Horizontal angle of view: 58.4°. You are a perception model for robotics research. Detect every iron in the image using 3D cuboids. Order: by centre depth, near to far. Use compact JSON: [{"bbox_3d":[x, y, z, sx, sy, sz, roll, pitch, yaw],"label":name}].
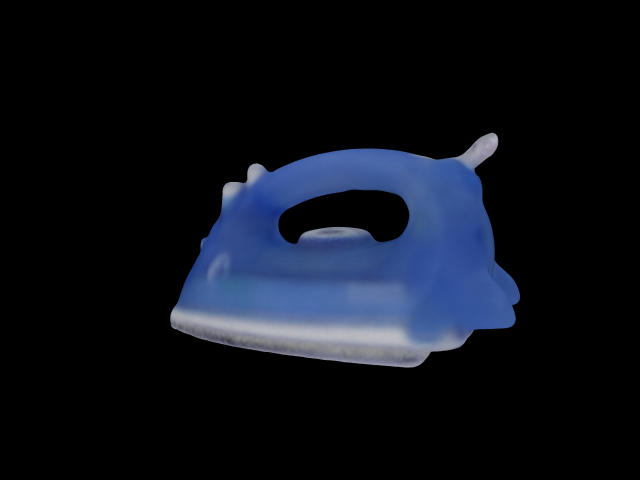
[{"bbox_3d":[0.004,0.001,0.400,0.257,0.141,0.119,1,4,20],"label":"iron"}]
